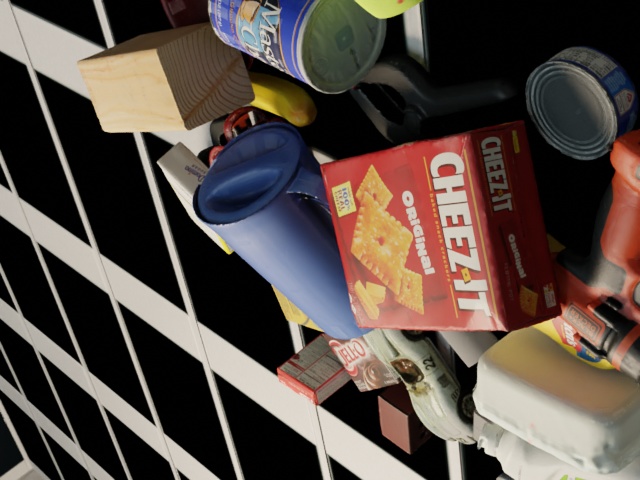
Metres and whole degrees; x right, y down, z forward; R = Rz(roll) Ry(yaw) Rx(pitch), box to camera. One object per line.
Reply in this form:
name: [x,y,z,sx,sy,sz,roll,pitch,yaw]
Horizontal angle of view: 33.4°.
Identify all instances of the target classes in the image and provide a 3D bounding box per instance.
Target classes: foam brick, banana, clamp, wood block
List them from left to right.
wood block: [-0.169,-0.172,1.146,0.206,0.090,0.090,8,122,55]
clamp: [-0.099,-0.094,1.309,0.120,0.039,0.172,44,158,5]
banana: [-0.054,-0.151,1.142,0.198,0.069,0.037,25,124,46]
foam brick: [0.109,0.214,1.315,0.051,0.052,0.078,31,145,36]
clamp: [0.101,-0.120,0.976,0.210,0.036,0.165,41,146,28]

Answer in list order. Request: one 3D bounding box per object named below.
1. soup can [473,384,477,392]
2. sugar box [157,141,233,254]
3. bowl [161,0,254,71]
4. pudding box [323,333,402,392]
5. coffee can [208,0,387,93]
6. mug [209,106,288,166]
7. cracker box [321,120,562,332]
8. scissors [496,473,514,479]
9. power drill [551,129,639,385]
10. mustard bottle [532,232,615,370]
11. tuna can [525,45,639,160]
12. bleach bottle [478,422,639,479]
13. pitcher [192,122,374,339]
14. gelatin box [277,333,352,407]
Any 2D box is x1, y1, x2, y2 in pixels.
soup can: [0.215,0.168,1.090,0.102,0.068,0.068,43,150,20]
sugar box: [-0.145,-0.051,1.362,0.093,0.048,0.176,44,168,16]
bowl: [-0.103,-0.254,1.119,0.162,0.055,0.162,38,148,28]
pudding box: [0.060,0.137,1.319,0.090,0.039,0.114,55,152,-2]
coffee can: [-0.022,-0.207,0.990,0.140,0.102,0.103,33,146,40]
mug: [-0.070,-0.097,1.207,0.093,0.081,0.117,12,134,51]
cracker box: [0.097,-0.005,0.930,0.214,0.072,0.164,-6,98,58]
scissors: [0.284,0.345,1.233,0.202,0.016,0.096,47,151,12]
power drill: [0.257,0.023,0.819,0.185,0.057,0.188,41,133,31]
mustard bottle: [0.235,0.061,0.951,0.192,0.058,0.096,33,138,33]
tuna can: [0.205,-0.108,0.836,0.086,0.033,0.086,37,147,29]
bleach bottle: [0.269,0.217,0.984,0.251,0.068,0.102,17,139,21]
pitcher: [-0.007,0.001,1.125,0.242,0.145,0.149,48,-165,-38]
gelatin box: [0.000,0.169,1.390,0.073,0.089,0.030,26,141,41]
